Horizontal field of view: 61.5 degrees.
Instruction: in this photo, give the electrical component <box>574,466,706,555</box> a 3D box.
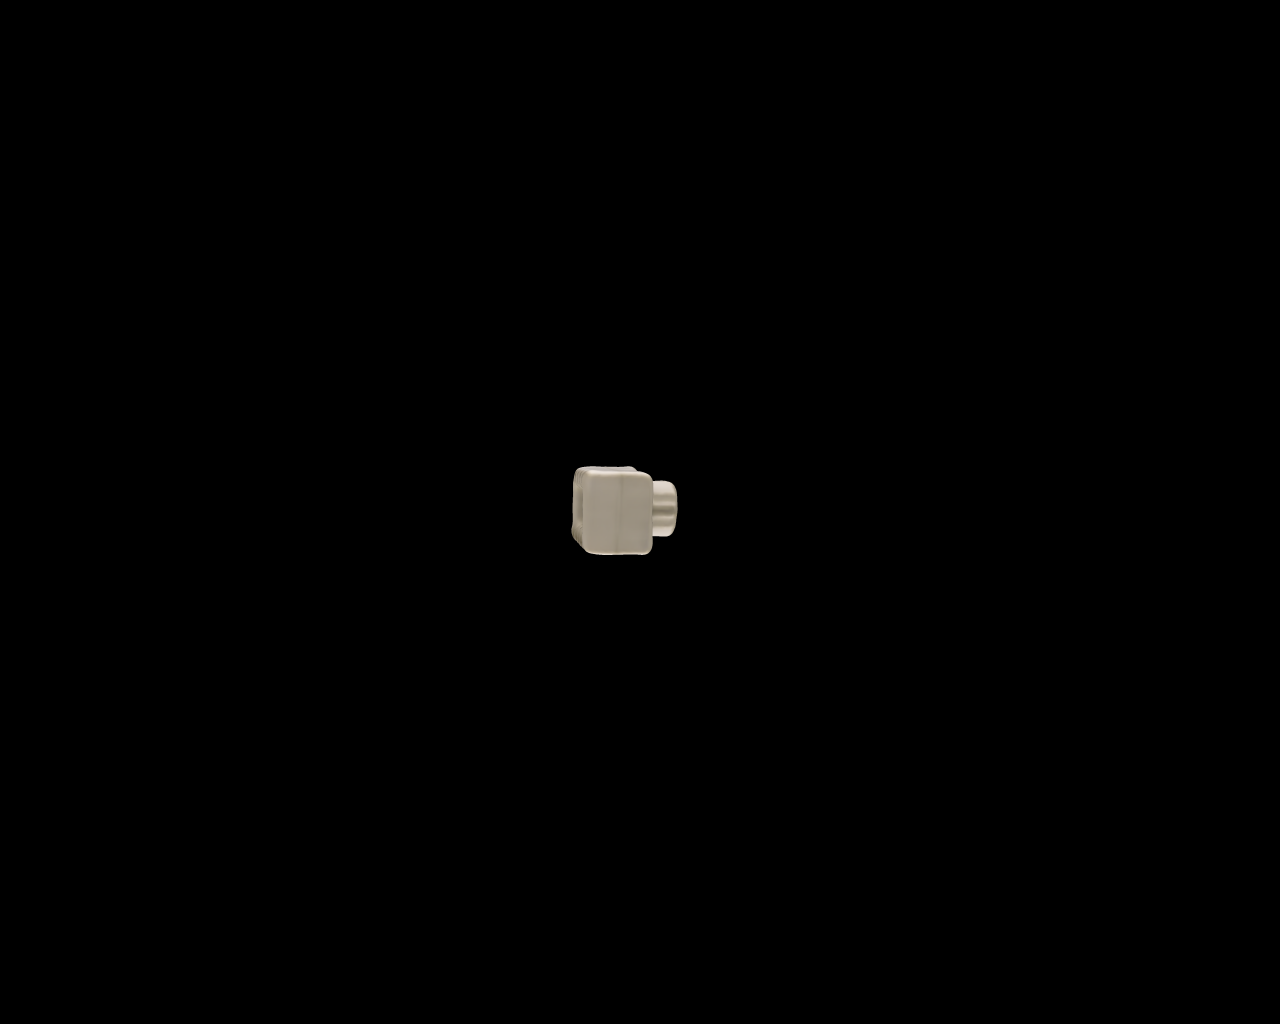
[{"bbox_3d":[0.001,-0.003,0.650,0.076,0.047,0.083,-1,5,-7],"label":"electrical component"}]
